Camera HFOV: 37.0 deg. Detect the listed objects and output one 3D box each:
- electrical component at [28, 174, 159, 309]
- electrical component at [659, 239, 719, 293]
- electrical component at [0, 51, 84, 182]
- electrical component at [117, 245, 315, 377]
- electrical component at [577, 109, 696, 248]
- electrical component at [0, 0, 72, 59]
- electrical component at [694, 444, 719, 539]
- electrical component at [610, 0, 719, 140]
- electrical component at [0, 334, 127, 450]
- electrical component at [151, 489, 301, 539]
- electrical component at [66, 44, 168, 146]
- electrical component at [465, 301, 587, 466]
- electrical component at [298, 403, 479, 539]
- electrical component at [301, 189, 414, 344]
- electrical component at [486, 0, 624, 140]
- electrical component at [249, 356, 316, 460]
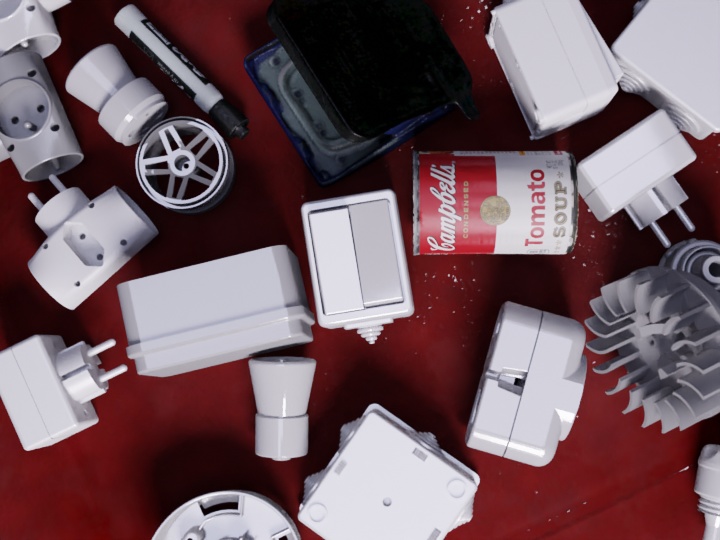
[{"bbox_3d":[-0.189,-0.028,0.719,0.077,0.043,0.079,-42,84,0],"label":"electrical component"},{"bbox_3d":[0.219,0.002,0.684,0.048,0.062,0.048,0,86,3],"label":"electrical component"},{"bbox_3d":[-0.238,-0.096,0.726,0.079,0.044,0.077,-24,85,1],"label":"electrical component"},{"bbox_3d":[-0.090,0.028,0.692,0.113,0.078,0.057,-14,82,2],"label":"electrical component"},{"bbox_3d":[0.186,-0.051,0.697,0.066,0.047,0.076,-34,85,0],"label":"electrical component"},{"bbox_3d":[-0.224,-0.191,0.732,0.079,0.044,0.077,-26,85,1],"label":"electrical component"},{"bbox_3d":[0.230,0.144,0.686,0.035,0.035,0.061,11,89,4],"label":"electrical component"},{"bbox_3d":[0.221,-0.145,0.702,0.100,0.048,0.099,39,89,5],"label":"electrical component"},{"bbox_3d":[-0.192,0.072,0.709,0.077,0.047,0.065,-26,85,1],"label":"electrical component"},{"bbox_3d":[-0.084,0.189,0.685,0.099,0.064,0.099,0,86,3],"label":"electrical component"},{"bbox_3d":[-0.163,-0.117,0.723,0.045,0.045,0.055,-45,85,-1],"label":"electrical component"},{"bbox_3d":[0.108,0.074,0.689,0.059,0.053,0.095,16,87,4],"label":"electrical component"},{"bbox_3d":[0.018,0.146,0.691,0.100,0.048,0.099,35,88,6],"label":"electrical component"},{"bbox_3d":[0.000,0.000,0.697,0.062,0.061,0.096,-9,85,2],"label":"electrical component"},{"bbox_3d":[0.124,-0.143,0.700,0.061,0.061,0.096,-23,85,1],"label":"electrical component"},{"bbox_3d":[-0.051,0.091,0.704,0.044,0.044,0.065,1,91,3],"label":"electrical component"}]
